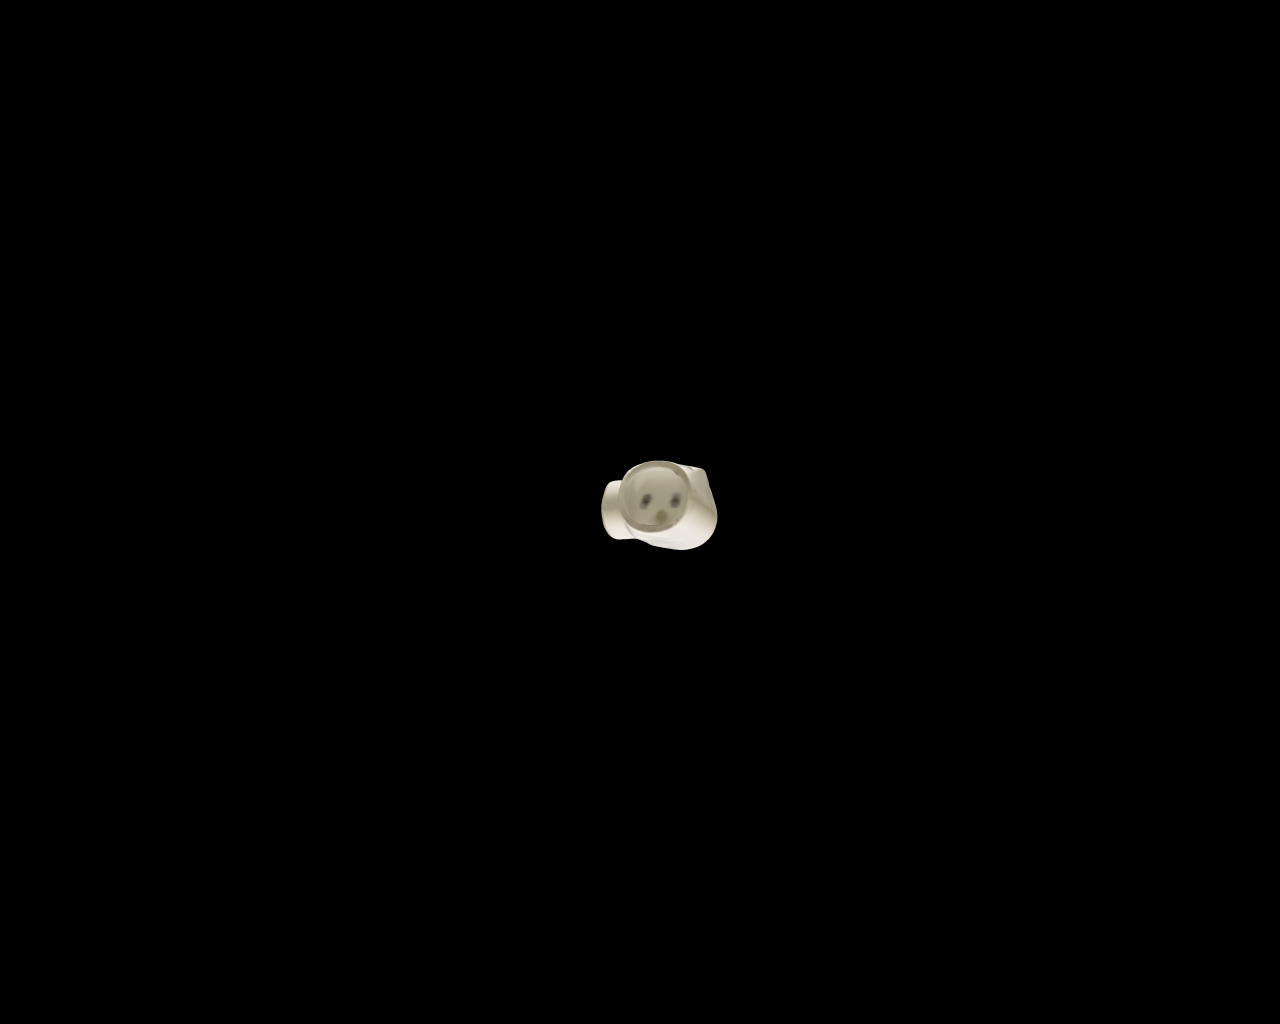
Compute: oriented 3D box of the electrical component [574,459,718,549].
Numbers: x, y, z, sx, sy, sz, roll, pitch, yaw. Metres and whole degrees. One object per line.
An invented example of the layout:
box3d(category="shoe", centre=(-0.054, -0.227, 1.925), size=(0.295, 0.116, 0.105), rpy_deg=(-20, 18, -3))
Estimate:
box3d(category="electrical component", centre=(0.001, -0.003, 0.650), size=(0.079, 0.043, 0.077), rpy_deg=(-3, -10, 15))
